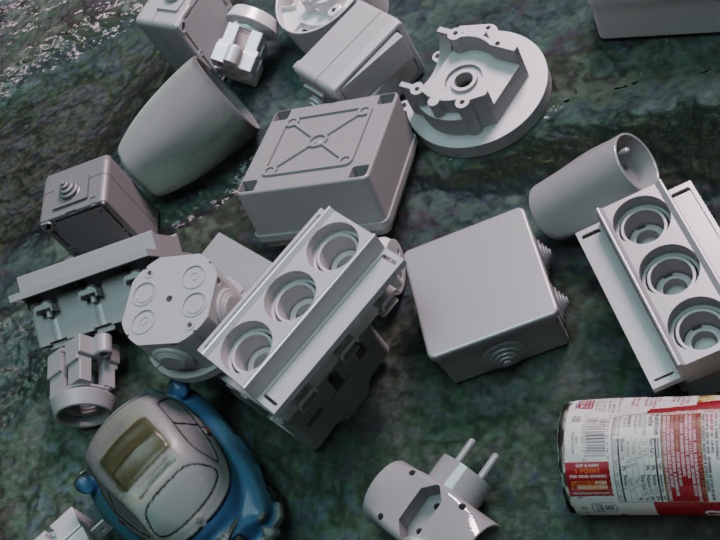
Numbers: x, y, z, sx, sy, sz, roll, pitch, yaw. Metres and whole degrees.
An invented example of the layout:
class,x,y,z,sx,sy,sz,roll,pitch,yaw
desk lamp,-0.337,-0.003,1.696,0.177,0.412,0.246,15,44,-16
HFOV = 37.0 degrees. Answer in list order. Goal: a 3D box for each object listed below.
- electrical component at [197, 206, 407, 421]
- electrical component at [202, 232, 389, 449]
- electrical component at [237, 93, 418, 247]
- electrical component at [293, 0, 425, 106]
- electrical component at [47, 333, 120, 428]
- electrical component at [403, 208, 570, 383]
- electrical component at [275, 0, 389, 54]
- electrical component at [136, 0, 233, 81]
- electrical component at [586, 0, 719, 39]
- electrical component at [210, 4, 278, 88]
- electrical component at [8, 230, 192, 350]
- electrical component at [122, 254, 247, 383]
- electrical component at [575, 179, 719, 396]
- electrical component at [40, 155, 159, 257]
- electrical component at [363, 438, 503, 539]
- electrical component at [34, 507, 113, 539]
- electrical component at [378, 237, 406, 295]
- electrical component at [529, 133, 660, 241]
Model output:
class,x,y,z,sx,sy,sz,roll,pitch,yaw
electrical component,-0.032,0.030,0.679,0.079,0.063,0.121,33,78,37
electrical component,-0.065,0.050,0.765,0.150,0.061,0.089,28,75,36
electrical component,-0.022,-0.076,0.810,0.109,0.056,0.108,-5,41,23
electrical component,-0.002,-0.156,0.864,0.096,0.061,0.061,-47,52,-8
electrical component,-0.211,0.086,0.820,0.066,0.048,0.055,-33,50,33
electrical component,0.085,0.019,0.720,0.100,0.048,0.099,-21,53,12
electrical component,-0.025,-0.234,0.923,0.099,0.064,0.099,-12,55,19
electrical component,-0.152,-0.219,0.956,0.061,0.096,0.061,16,68,33
electrical component,0.234,-0.232,0.802,0.109,0.056,0.108,3,61,27
electrical component,-0.100,-0.196,0.934,0.048,0.066,0.055,20,83,4
electrical component,-0.198,0.018,0.843,0.121,0.079,0.063,-18,84,15
electrical component,-0.116,0.031,0.727,0.080,0.051,0.080,-12,56,19
electrical component,0.194,0.014,0.661,0.079,0.063,0.121,-25,52,9
electrical component,-0.215,-0.049,0.878,0.062,0.096,0.061,-18,51,15
electrical component,0.055,0.140,0.661,0.077,0.043,0.079,29,75,36
electrical component,-0.196,0.203,0.742,0.066,0.048,0.055,-42,44,-3
electrical component,0.000,0.000,0.776,0.055,0.045,0.045,-5,58,23
electrical component,0.165,-0.062,0.728,0.077,0.043,0.079,-32,4,44
